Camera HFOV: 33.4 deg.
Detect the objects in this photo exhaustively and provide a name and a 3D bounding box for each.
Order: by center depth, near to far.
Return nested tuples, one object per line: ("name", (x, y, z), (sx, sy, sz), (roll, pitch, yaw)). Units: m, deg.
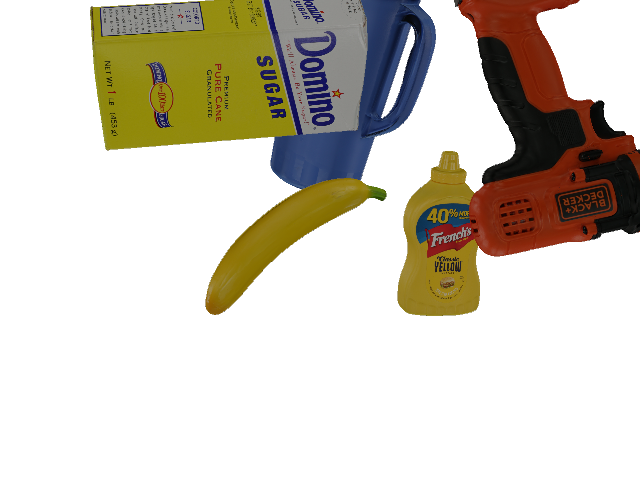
("power drill", (0.171, -0.094, 0.678), (0.184, 0.187, 0.057), (-13, -1, -4))
("sugar box", (-0.059, -0.112, 0.710), (0.176, 0.048, 0.093), (-4, -42, -7))
("banana", (-0.031, -0.002, 0.958), (0.198, 0.069, 0.037), (-33, 42, 3))
("pitcher", (0.028, -0.175, 1.199), (0.145, 0.243, 0.149), (10, 22, -11))
("mustard bottle", (0.144, -0.009, 1.250), (0.096, 0.192, 0.058), (0, 15, -12))
